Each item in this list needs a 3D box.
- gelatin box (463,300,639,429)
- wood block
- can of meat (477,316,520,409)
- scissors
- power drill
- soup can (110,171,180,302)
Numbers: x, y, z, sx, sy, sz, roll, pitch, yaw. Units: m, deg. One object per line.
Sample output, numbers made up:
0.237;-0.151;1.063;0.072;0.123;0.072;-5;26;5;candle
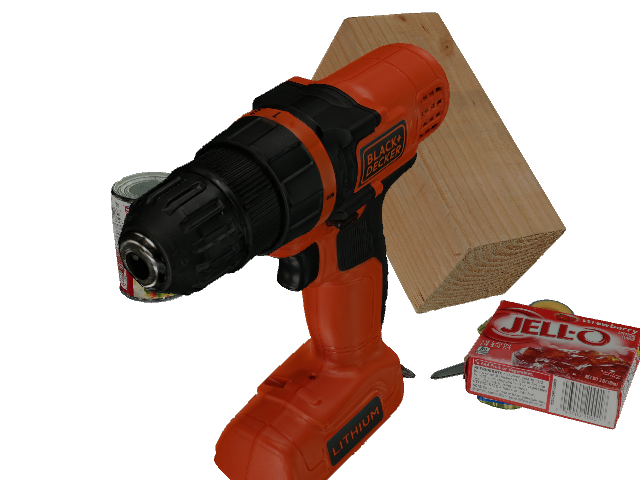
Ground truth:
0.137;0.069;0.624;0.089;0.030;0.073;12;28;23;gelatin box
0.079;-0.062;0.793;0.090;0.206;0.091;-10;-28;-31;wood block
0.211;0.132;1.190;0.058;0.084;0.101;8;13;25;can of meat
0.166;0.085;0.925;0.201;0.016;0.096;-1;31;-22;scissors
-0.010;0.024;0.461;0.057;0.188;0.184;26;41;29;power drill
-0.154;-0.004;0.975;0.068;0.102;0.068;-1;25;0;soup can
